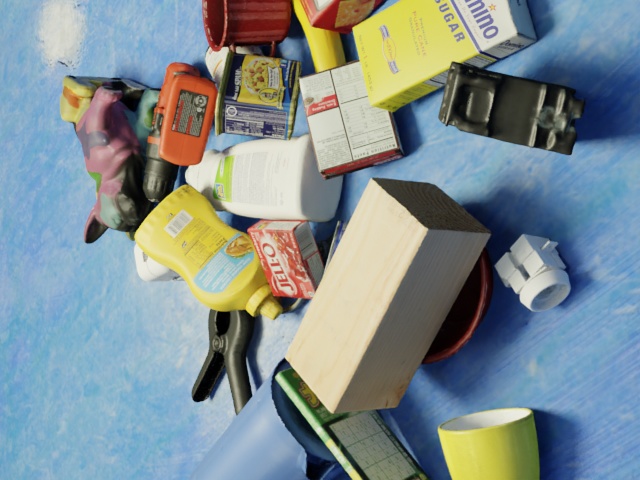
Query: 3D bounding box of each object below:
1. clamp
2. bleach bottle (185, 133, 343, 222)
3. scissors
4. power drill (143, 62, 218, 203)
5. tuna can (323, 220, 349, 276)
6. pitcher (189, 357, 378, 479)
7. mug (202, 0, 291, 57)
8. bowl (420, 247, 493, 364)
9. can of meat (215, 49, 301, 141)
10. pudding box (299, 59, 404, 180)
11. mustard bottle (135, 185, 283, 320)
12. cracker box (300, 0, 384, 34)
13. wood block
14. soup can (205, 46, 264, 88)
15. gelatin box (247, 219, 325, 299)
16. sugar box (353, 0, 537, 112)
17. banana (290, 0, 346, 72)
[{"bbox_3d":[-0.107,0.135,1.303,0.120,0.039,0.171,20,103,45],"label":"clamp"},{"bbox_3d":[-0.078,-0.078,1.261,0.251,0.067,0.102,9,92,50],"label":"bleach bottle"},{"bbox_3d":[-0.008,0.001,1.216,0.202,0.016,0.096,-55,53,31],"label":"scissors"},{"bbox_3d":[-0.178,-0.132,1.318,0.188,0.057,0.184,-159,80,-73],"label":"power drill"},{"bbox_3d":[0.025,0.023,1.131,0.034,0.086,0.086,15,104,1],"label":"tuna can"},{"bbox_3d":[-0.050,0.232,1.189,0.145,0.148,0.243,53,130,15],"label":"pitcher"},{"bbox_3d":[-0.082,-0.252,1.222,0.093,0.081,0.117,149,113,-67],"label":"mug"},{"bbox_3d":[0.116,0.040,1.053,0.162,0.055,0.162,-1,88,47],"label":"bowl"},{"bbox_3d":[-0.066,-0.158,1.169,0.057,0.084,0.102,96,180,-50],"label":"can of meat"},{"bbox_3d":[0.032,-0.129,1.129,0.090,0.039,0.113,-15,77,8],"label":"pudding box"},{"bbox_3d":[-0.119,0.027,1.252,0.192,0.058,0.096,40,75,15],"label":"mustard bottle"},{"bbox_3d":[0.048,-0.349,1.123,0.214,0.071,0.164,-39,63,38],"label":"cracker box"},{"bbox_3d":[0.060,0.053,1.005,0.090,0.090,0.206,46,121,39],"label":"wood block"},{"bbox_3d":[-0.088,-0.191,1.268,0.069,0.068,0.102,-50,54,34],"label":"soup can"},{"bbox_3d":[-0.034,0.022,1.183,0.073,0.030,0.089,2,120,44],"label":"gelatin box"},{"bbox_3d":[0.118,-0.203,1.049,0.177,0.048,0.093,-25,72,39],"label":"sugar box"},{"bbox_3d":[-0.001,-0.220,1.202,0.070,0.037,0.198,116,139,-57],"label":"banana"}]
